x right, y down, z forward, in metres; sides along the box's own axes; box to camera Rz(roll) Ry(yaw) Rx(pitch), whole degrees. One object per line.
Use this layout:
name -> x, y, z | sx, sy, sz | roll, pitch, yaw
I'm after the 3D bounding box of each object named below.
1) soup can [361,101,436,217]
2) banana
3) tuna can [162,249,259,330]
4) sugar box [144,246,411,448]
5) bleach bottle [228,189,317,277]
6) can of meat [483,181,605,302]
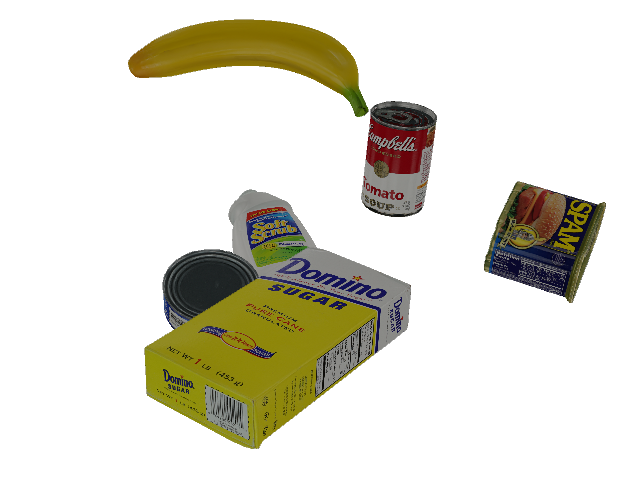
soup can -> 0.079, -0.084, 1.101 | 0.068, 0.102, 0.068 | 4, 29, -3
banana -> -0.053, -0.149, 0.863 | 0.198, 0.069, 0.037 | 9, -36, 5
tuna can -> -0.097, 0.050, 0.946 | 0.086, 0.086, 0.034 | 0, -44, -6
sugar box -> -0.024, 0.065, 0.719 | 0.093, 0.048, 0.175 | 21, 37, 30
bleach bottle -> -0.064, 0.006, 1.240 | 0.102, 0.068, 0.251 | -8, 29, -14
can of meat -> 0.204, -0.002, 0.973 | 0.084, 0.057, 0.102 | 18, 47, 17
